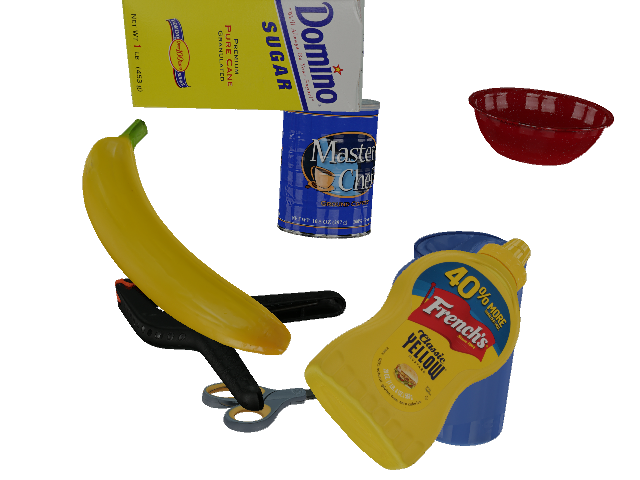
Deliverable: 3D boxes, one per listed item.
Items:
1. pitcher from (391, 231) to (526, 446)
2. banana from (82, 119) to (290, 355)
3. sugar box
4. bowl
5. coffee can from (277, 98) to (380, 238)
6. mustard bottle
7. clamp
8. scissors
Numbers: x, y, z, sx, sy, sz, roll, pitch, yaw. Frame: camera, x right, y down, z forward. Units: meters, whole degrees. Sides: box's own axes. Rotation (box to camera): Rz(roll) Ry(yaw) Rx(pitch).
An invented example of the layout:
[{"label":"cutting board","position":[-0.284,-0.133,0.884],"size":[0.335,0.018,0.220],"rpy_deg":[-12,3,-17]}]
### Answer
[{"label":"pitcher","position":[0.163,0.119,1.274],"size":[0.149,0.243,0.145],"rpy_deg":[5,18,11]},{"label":"banana","position":[-0.094,-0.001,0.646],"size":[0.069,0.198,0.037],"rpy_deg":[-25,-27,-22]},{"label":"sugar box","position":[-0.055,-0.147,0.804],"size":[0.176,0.093,0.048],"rpy_deg":[2,33,5]},{"label":"bowl","position":[0.243,-0.125,1.199],"size":[0.162,0.055,0.162],"rpy_deg":[5,23,-2]},{"label":"coffee can","position":[0.008,-0.081,1.138],"size":[0.103,0.140,0.103],"rpy_deg":[3,12,-1]},{"label":"mustard bottle","position":[0.085,0.064,0.752],"size":[0.191,0.096,0.058],"rpy_deg":[-42,0,-24]},{"label":"clamp","position":[-0.092,0.069,0.970],"size":[0.210,0.036,0.164],"rpy_deg":[20,37,29]},{"label":"scissors","position":[-0.030,0.184,1.189],"size":[0.201,0.016,0.096],"rpy_deg":[4,23,-13]}]
